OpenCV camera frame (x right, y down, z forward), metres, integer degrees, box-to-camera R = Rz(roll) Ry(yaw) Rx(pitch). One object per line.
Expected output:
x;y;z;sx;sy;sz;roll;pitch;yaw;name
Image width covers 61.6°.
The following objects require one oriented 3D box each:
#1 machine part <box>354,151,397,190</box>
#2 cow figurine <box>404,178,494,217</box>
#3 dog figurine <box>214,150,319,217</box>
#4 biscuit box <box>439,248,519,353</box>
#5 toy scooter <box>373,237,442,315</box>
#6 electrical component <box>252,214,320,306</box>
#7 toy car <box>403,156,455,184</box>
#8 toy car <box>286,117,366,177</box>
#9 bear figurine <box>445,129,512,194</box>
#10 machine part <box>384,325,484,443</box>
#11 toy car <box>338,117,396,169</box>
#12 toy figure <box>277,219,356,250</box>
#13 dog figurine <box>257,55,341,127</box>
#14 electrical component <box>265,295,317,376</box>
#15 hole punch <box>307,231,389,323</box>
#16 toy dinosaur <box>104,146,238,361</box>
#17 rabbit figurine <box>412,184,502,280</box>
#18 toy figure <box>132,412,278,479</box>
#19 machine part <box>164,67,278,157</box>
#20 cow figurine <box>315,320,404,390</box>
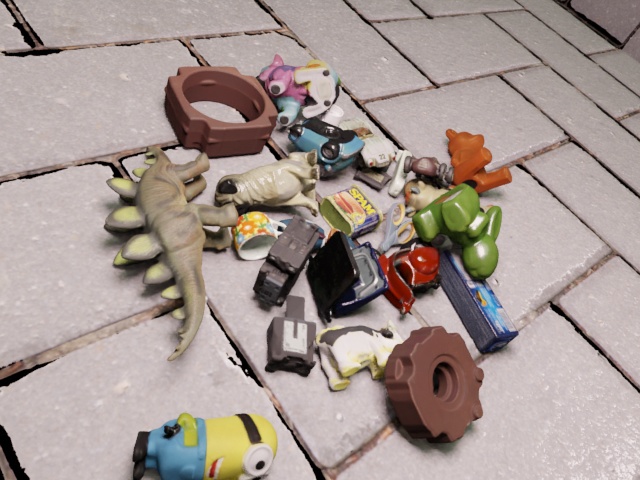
0.131;-0.166;1.215;0.084;0.039;0.139;23;47;8;machine part
0.263;-0.070;1.151;0.195;0.085;0.127;35;32;27;cow figurine
-0.100;-0.114;1.031;0.191;0.121;0.172;0;15;-3;dog figurine
0.291;0.112;1.023;0.059;0.062;0.203;-4;54;-29;biscuit box
0.162;0.069;0.995;0.184;0.075;0.135;-9;59;-30;toy scooter
-0.058;0.042;0.890;0.058;0.114;0.134;27;47;4;electrical component
0.245;-0.158;1.186;0.089;0.053;0.202;13;9;21;toy car
0.005;-0.186;1.126;0.162;0.102;0.109;24;36;18;toy car
0.376;-0.205;1.303;0.120;0.132;0.196;36;45;-25;bear figurine
0.181;0.222;0.835;0.179;0.056;0.179;12;68;-34;machine part
0.098;-0.218;1.197;0.073;0.056;0.202;-16;39;-15;toy car
-0.002;-0.002;0.985;0.154;0.057;0.064;11;11;-15;toy figure
-0.057;-0.358;1.215;0.192;0.108;0.219;-19;36;4;dog figurine
-0.046;0.148;0.847;0.075;0.047;0.119;10;47;-17;electrical component
0.046;0.061;0.924;0.092;0.115;0.142;13;43;-39;hole punch
-0.239;-0.016;0.872;0.198;0.105;0.472;-12;48;-24;toy dinosaur
0.276;-0.010;1.014;0.159;0.121;0.170;-38;100;-45;rabbit figurine
-0.142;0.262;0.682;0.180;0.082;0.089;7;51;-16;toy figure
-0.207;-0.267;1.115;0.201;0.087;0.202;-12;55;-33;machine part
0.077;0.173;0.872;0.167;0.068;0.098;-7;49;-31;cow figurine
